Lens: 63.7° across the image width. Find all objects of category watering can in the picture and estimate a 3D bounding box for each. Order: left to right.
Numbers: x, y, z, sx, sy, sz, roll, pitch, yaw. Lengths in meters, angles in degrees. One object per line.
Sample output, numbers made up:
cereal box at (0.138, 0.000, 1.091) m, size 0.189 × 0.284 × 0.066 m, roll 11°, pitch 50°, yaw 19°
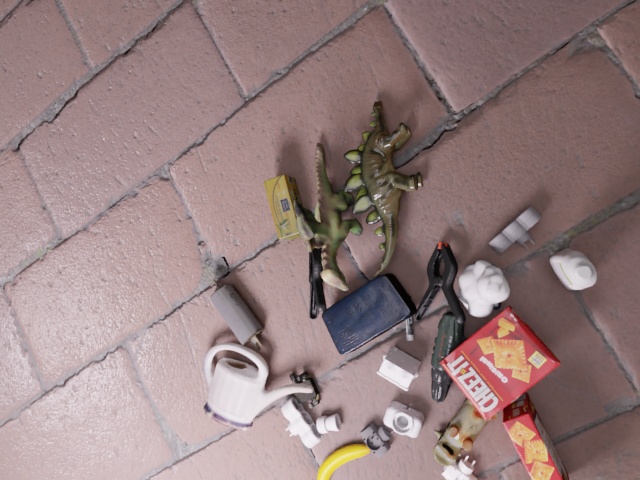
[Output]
watering can at (-0.196, 0.428, 1.442) m, size 0.349 × 0.104 × 0.223 m, roll 19°, pitch 95°, yaw 23°

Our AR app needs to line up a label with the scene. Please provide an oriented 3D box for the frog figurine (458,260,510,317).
frog figurine at (0.391, 0.119, 1.241) m, size 0.123 × 0.159 × 0.137 m, roll 15°, pitch 94°, yaw 19°

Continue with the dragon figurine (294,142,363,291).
dragon figurine at (0.004, -0.067, 1.337) m, size 0.121 × 0.243 × 0.412 m, roll -20°, pitch 85°, yaw 22°
